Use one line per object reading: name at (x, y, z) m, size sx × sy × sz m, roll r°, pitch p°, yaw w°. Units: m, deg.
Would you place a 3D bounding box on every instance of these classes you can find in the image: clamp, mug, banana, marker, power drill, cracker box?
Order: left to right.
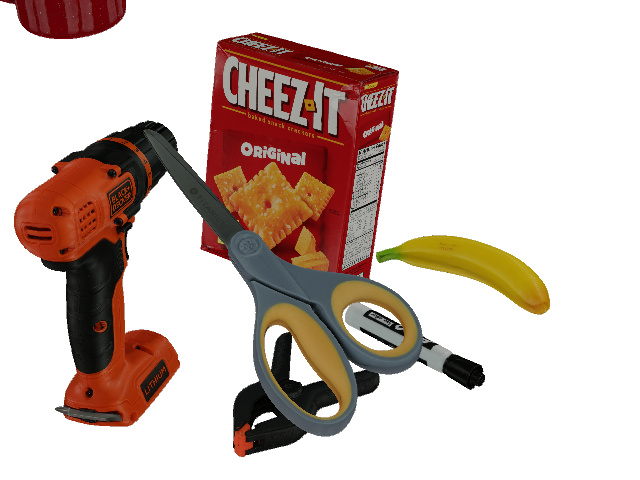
mug at (-0.201, -0.201, 0.789) m, size 0.117 × 0.081 × 0.093 m, roll -1°, pitch 36°, yaw 1°
power drill at (-0.144, 0.021, 0.756) m, size 0.057 × 0.188 × 0.184 m, roll 3°, pitch 24°, yaw 19°
clamp at (-0.037, 0.149, 1.054) m, size 0.120 × 0.039 × 0.171 m, roll 22°, pitch 34°, yaw 37°
cracker box at (-0.026, -0.070, 1.001) m, size 0.164 × 0.214 × 0.072 m, roll 20°, pitch 27°, yaw 28°
marker at (0.067, 0.075, 0.767) m, size 0.121 × 0.020 × 0.020 m, roll 26°, pitch 17°, yaw 38°
banana at (0.150, 0.029, 1.037) m, size 0.198 × 0.037 × 0.069 m, roll 16°, pitch 45°, yaw 41°

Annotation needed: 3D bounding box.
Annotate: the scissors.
scissors at (-0.017, 0.007, 0.559) m, size 0.096 × 0.202 × 0.016 m, roll -15°, pitch -30°, yaw -18°
